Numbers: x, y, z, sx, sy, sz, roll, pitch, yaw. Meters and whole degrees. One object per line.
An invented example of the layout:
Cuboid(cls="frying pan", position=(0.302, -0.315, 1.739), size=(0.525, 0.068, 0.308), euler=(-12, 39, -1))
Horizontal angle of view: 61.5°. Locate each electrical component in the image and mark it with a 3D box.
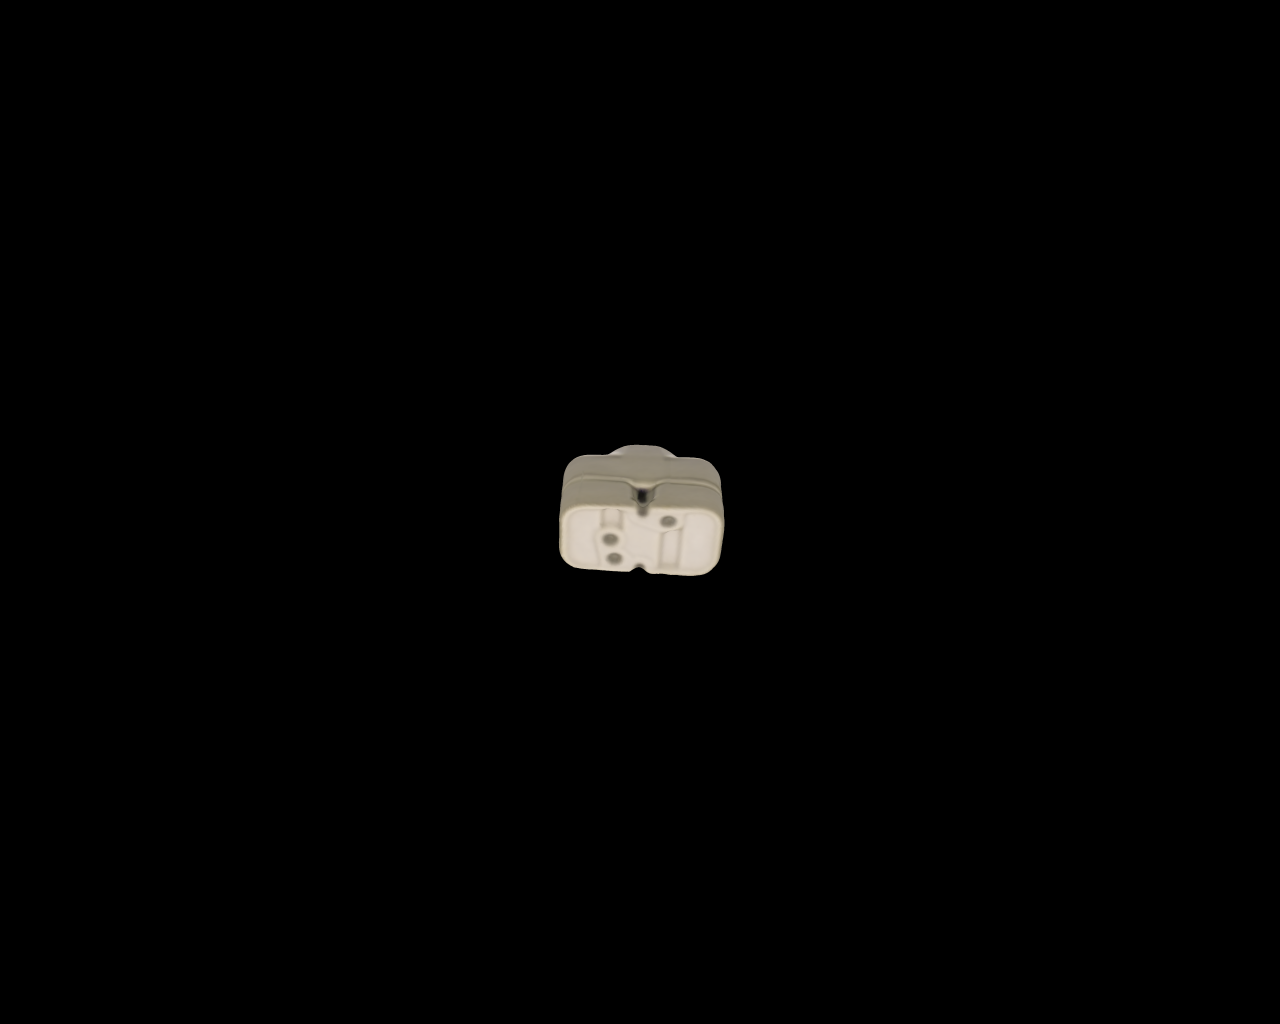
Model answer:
Cuboid(cls="electrical component", position=(0.001, -0.003, 0.650), size=(0.095, 0.053, 0.059), euler=(2, 40, -2))
